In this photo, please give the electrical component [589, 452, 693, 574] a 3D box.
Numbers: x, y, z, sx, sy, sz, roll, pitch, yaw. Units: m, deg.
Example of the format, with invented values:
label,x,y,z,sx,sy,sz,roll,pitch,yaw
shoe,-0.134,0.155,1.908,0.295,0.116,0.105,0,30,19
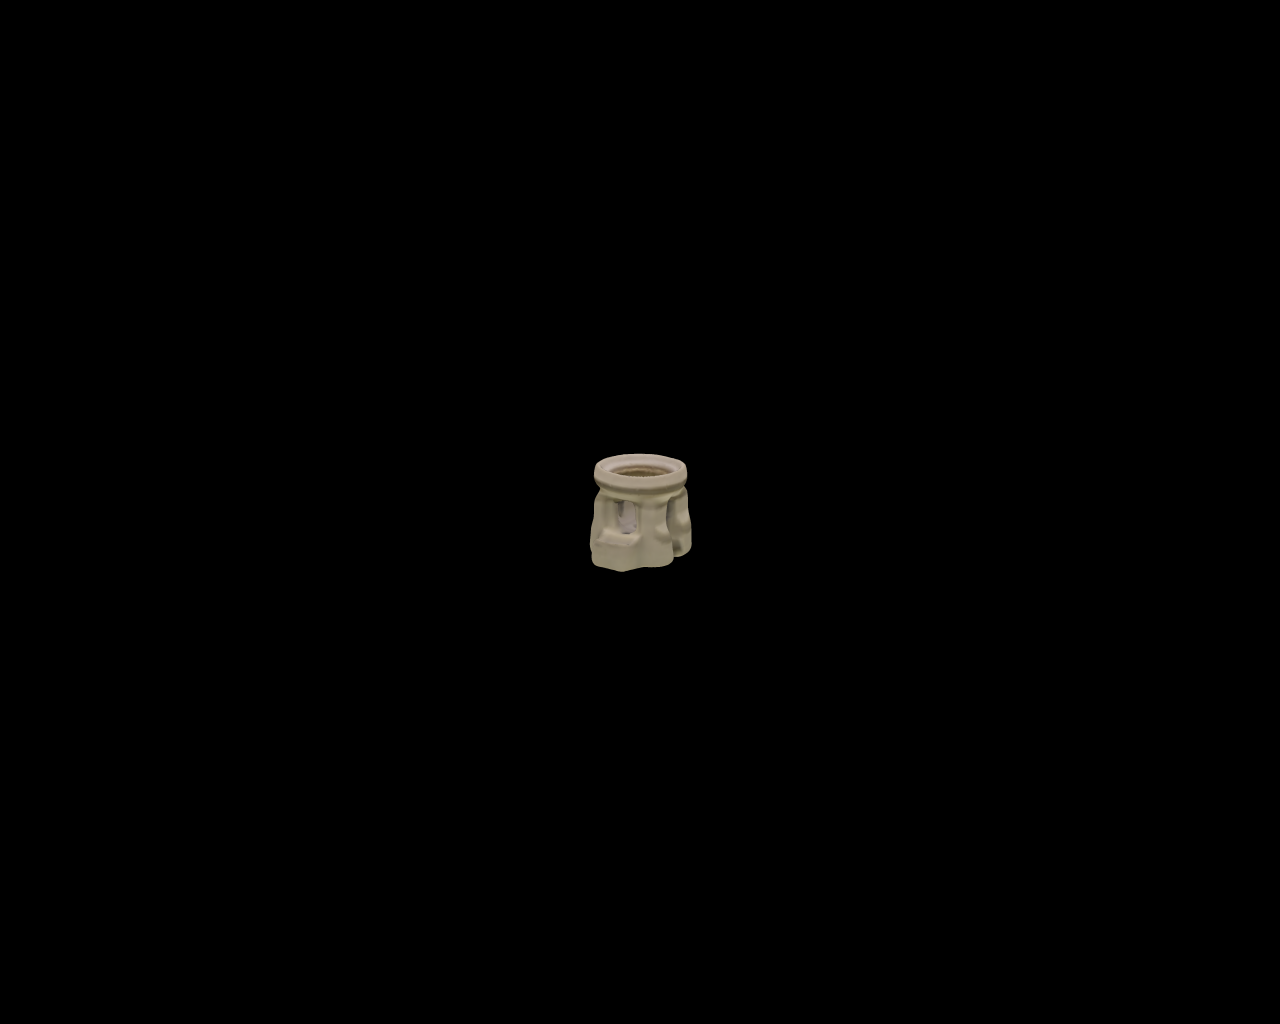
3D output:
label,x,y,z,sx,sy,sz,roll,pitch,yaw
electrical component,0.001,-0.003,0.650,0.058,0.056,0.078,11,21,30
